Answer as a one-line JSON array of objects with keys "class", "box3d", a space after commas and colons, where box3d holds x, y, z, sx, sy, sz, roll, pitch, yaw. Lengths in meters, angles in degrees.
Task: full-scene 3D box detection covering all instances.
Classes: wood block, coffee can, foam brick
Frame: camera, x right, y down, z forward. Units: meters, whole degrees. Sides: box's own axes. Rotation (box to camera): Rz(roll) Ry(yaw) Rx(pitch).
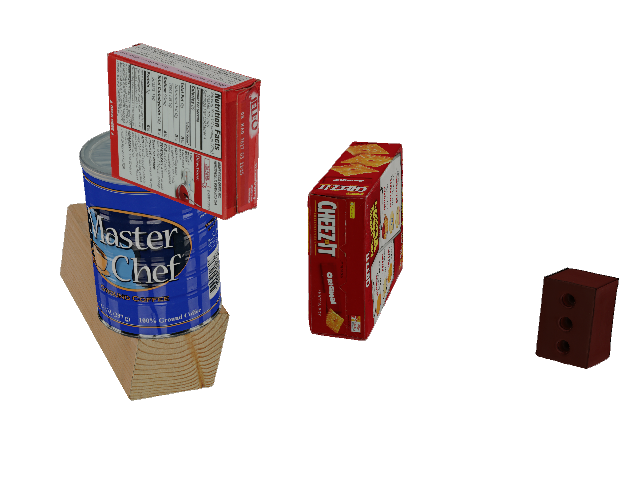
[{"class": "wood block", "box3d": [-0.179, 0.051, 1.051, 0.090, 0.091, 0.206, -5, 35, -32]}, {"class": "coffee can", "box3d": [-0.131, -0.008, 0.841, 0.103, 0.140, 0.103, 0, 28, 0]}, {"class": "foam brick", "box3d": [0.232, 0.070, 0.967, 0.053, 0.078, 0.051, 13, 18, 36]}]

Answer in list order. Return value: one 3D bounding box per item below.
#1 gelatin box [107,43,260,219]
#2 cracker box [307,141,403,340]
[{"class": "gelatin box", "box3d": [-0.073, -0.059, 0.573, 0.089, 0.073, 0.030, 20, 32, 31]}, {"class": "cracker box", "box3d": [0.042, -0.007, 1.205, 0.072, 0.164, 0.213, 4, 21, 14]}]
